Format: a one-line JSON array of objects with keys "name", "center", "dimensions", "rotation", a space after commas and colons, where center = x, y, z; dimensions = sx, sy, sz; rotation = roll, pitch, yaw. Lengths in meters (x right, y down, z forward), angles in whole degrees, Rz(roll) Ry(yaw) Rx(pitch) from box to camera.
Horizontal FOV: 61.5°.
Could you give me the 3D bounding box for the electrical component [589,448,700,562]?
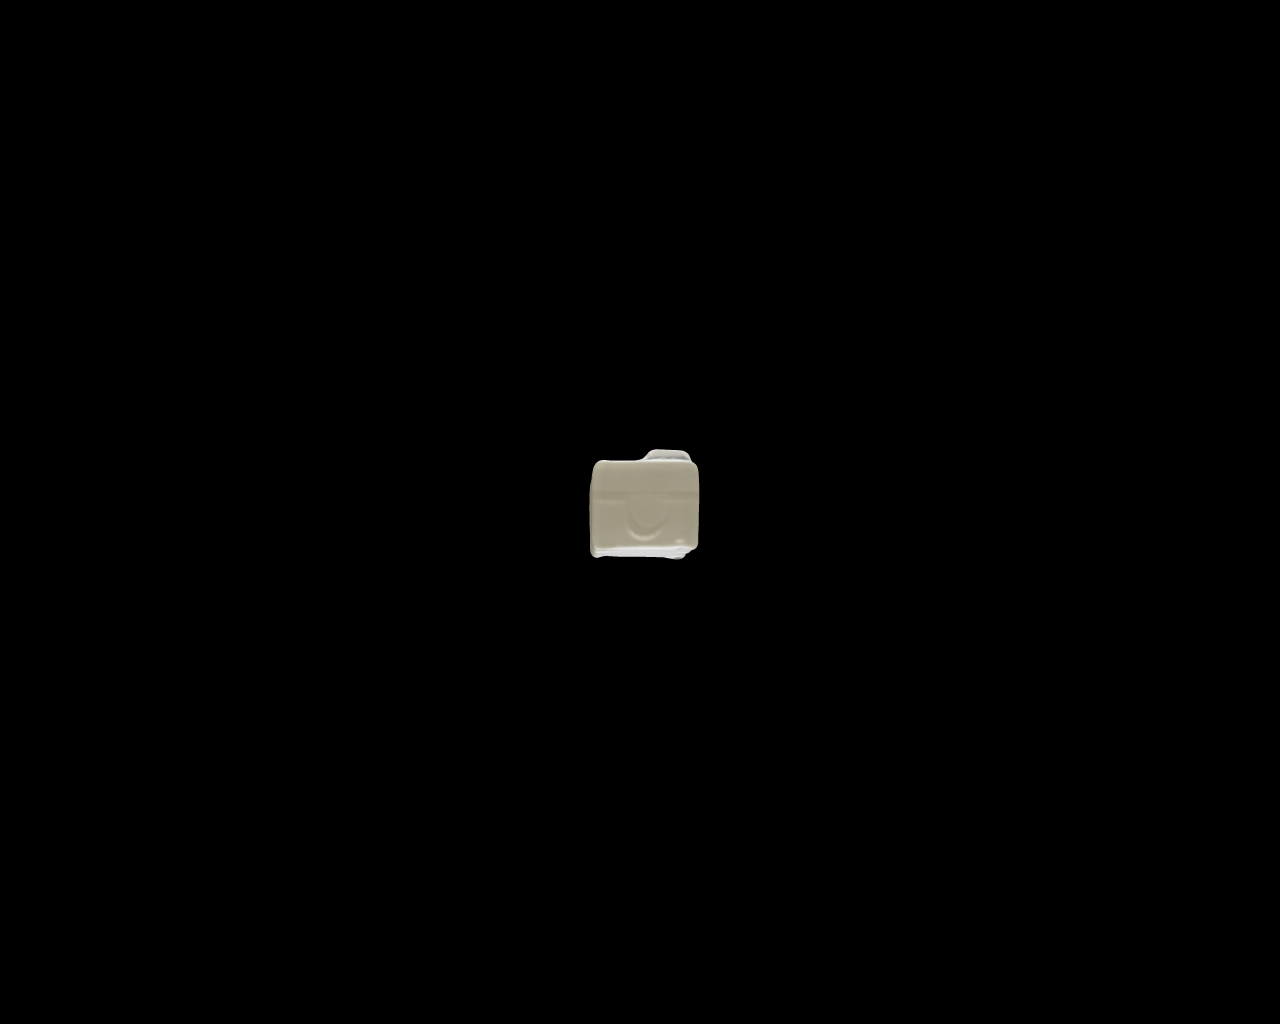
[{"name": "electrical component", "center": [0.001, -0.003, 0.650], "dimensions": [0.062, 0.061, 0.096], "rotation": [0, -7, -4]}]
